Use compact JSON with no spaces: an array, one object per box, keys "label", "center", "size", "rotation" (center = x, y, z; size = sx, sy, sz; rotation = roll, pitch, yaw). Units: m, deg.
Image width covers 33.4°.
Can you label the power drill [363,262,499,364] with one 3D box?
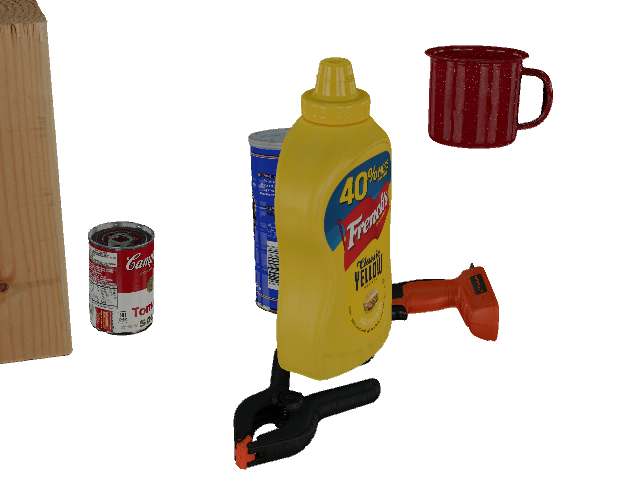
[{"label":"power drill","center":[0.105,0.082,1.217],"size":[0.187,0.057,0.184],"rotation":[-1,27,-2]}]

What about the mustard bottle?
[{"label":"mustard bottle","center":[0.009,-0.017,0.657],"size":[0.058,0.192,0.096],"rotation":[15,28,32]}]

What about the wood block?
[{"label":"wood block","center":[-0.206,-0.036,0.644],"size":[0.090,0.206,0.090],"rotation":[-6,24,-18]}]

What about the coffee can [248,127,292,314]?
[{"label":"coffee can","center":[-0.005,-0.018,0.876],"size":[0.103,0.140,0.103],"rotation":[-2,12,0]}]

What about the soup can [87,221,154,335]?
[{"label":"soup can","center":[-0.208,0.040,1.116],"size":[0.068,0.102,0.068],"rotation":[4,23,-2]}]

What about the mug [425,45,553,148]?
[{"label":"mug","center":[0.152,-0.130,0.972],"size":[0.117,0.081,0.093],"rotation":[5,18,12]}]

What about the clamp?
[{"label":"clamp","center":[-0.036,0.157,1.040],"size":[0.120,0.039,0.171],"rotation":[21,33,36]}]
